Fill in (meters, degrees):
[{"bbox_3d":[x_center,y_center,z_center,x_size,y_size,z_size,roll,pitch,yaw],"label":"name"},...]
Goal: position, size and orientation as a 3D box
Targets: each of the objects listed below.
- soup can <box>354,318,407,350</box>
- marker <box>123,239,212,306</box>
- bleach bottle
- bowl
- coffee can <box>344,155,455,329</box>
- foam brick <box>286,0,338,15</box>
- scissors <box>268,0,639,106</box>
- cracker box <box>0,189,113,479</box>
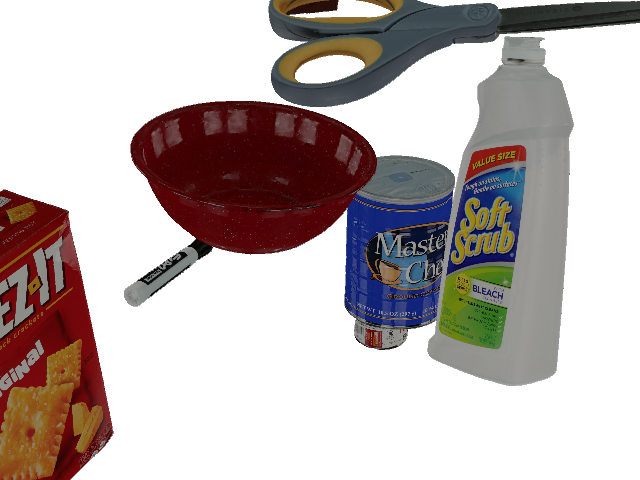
[{"bbox_3d":[0.074,0.072,1.286,0.068,0.102,0.068,0,30,0],"label":"soup can"},{"bbox_3d":[-0.137,0.026,0.982,0.020,0.020,0.120,0,24,31],"label":"marker"},{"bbox_3d":[0.137,-0.025,0.798,0.067,0.251,0.103,-8,15,-38],"label":"bleach bottle"},{"bbox_3d":[-0.045,-0.037,0.710,0.162,0.055,0.162,4,30,-2],"label":"bowl"},{"bbox_3d":[0.075,0.001,1.040,0.103,0.140,0.103,0,27,0],"label":"coffee can"},{"bbox_3d":[-0.014,-0.248,0.952,0.053,0.051,0.078,-4,-41,9],"label":"foam brick"},{"bbox_3d":[0.063,-0.092,0.505,0.202,0.096,0.016,10,-39,20],"label":"scissors"},{"bbox_3d":[-0.230,0.099,0.740,0.072,0.214,0.164,15,37,25],"label":"cracker box"}]
